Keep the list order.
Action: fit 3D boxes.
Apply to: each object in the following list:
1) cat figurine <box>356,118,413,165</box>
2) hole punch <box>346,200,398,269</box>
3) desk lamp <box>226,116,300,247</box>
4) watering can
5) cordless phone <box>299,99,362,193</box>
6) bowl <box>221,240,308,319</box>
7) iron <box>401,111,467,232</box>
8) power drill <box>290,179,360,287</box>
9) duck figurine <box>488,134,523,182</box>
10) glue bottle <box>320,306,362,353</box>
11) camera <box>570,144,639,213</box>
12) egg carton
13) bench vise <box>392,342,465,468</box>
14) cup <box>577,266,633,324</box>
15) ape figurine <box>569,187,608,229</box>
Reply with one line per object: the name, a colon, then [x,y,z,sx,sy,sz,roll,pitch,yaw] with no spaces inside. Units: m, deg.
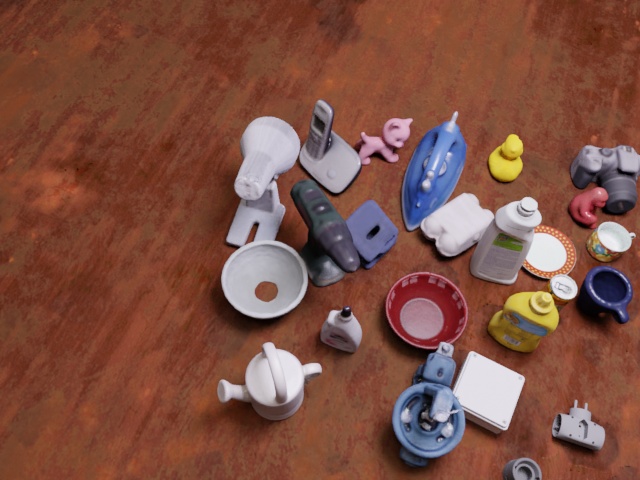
cat figurine: [0.148,-0.233,1.294,0.128,0.118,0.067,-7,62,-6]
hole punch: [0.104,-0.013,1.186,0.101,0.091,0.109,39,66,17]
desk lamp: [-0.118,-0.112,1.160,0.118,0.213,0.203,13,61,5]
watering can: [-0.084,0.243,0.978,0.173,0.194,0.100,-34,68,-19]
cordless phone: [0.026,-0.202,1.233,0.094,0.185,0.147,-41,70,-21]
bowl: [-0.107,0.088,1.130,0.167,0.075,0.167,1,61,-2]
iron: [0.247,-0.153,1.241,0.118,0.141,0.258,21,62,9]
power drill: [0.010,0.004,1.105,0.076,0.208,0.229,-22,64,-14]
duck figurine: [0.430,-0.192,1.302,0.077,0.086,0.104,14,62,6]
glue bottle: [0.042,0.156,1.043,0.078,0.173,0.037,15,62,6]
camera: [0.650,-0.138,1.274,0.143,0.101,0.137,8,61,2]
egg carton: [0.294,-0.031,1.217,0.150,0.069,0.107,-33,67,-19]
bench vise: [0.183,0.262,0.965,0.121,0.220,0.207,2,61,-1]
cup: [0.558,0.122,1.130,0.092,0.095,0.117,-13,63,-10]
ape figurine: [0.591,-0.079,1.244,0.078,0.092,0.076,-40,70,-21]
